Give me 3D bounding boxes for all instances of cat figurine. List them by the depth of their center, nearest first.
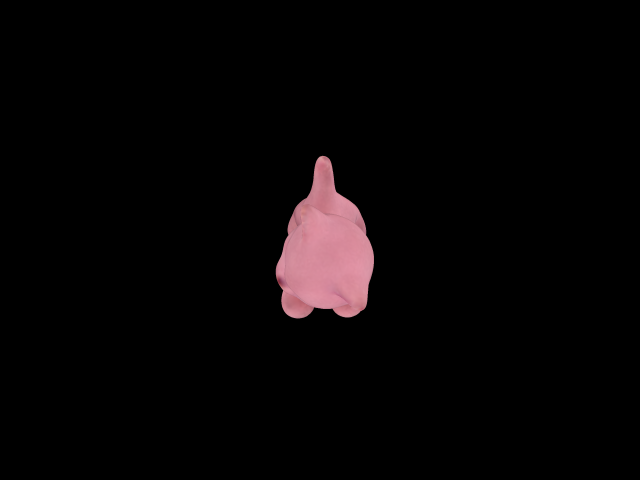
[{"bbox_3d":[0.004,0.001,0.400,0.067,0.118,0.128,0,58,0],"label":"cat figurine"}]
